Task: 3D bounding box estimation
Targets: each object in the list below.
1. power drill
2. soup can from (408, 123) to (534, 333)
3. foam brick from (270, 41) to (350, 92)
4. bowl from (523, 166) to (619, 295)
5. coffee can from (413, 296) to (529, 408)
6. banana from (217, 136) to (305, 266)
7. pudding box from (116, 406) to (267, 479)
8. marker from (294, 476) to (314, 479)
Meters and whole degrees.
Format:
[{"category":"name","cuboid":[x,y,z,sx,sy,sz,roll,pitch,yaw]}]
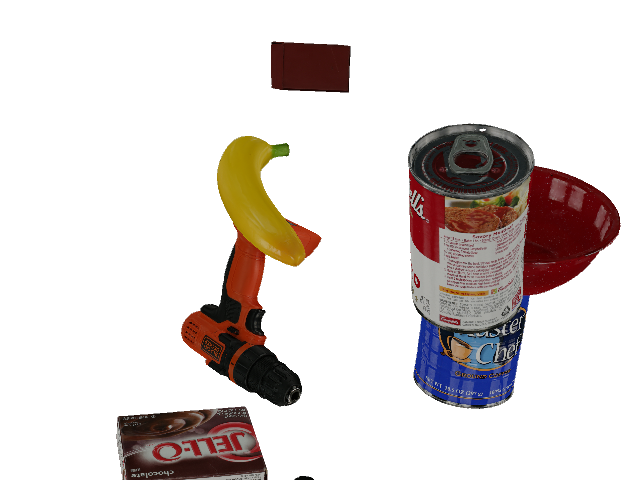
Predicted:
[{"category":"power drill","cuboid":[-0.066,0.068,1.169,0.185,0.188,0.057,27,11,39]},{"category":"soup can","cuboid":[0.085,-0.006,0.607,0.068,0.102,0.068,-3,39,2]},{"category":"foam brick","cuboid":[-0.011,-0.189,1.165,0.078,0.051,0.053,0,12,-16]},{"category":"bowl","cuboid":[0.153,-0.003,0.853,0.162,0.055,0.162,1,31,-1]},{"category":"coffee can","cuboid":[0.150,0.079,1.051,0.103,0.140,0.103,4,24,-2]},{"category":"banana","cuboid":[-0.054,-0.044,0.913,0.069,0.037,0.198,2,34,-7]},{"category":"pudding box","cuboid":[-0.106,0.178,0.868,0.113,0.039,0.090,-4,25,-14]},{"category":"marker","cuboid":[-0.036,0.145,0.517,0.020,0.020,0.120,0,14,34]}]
